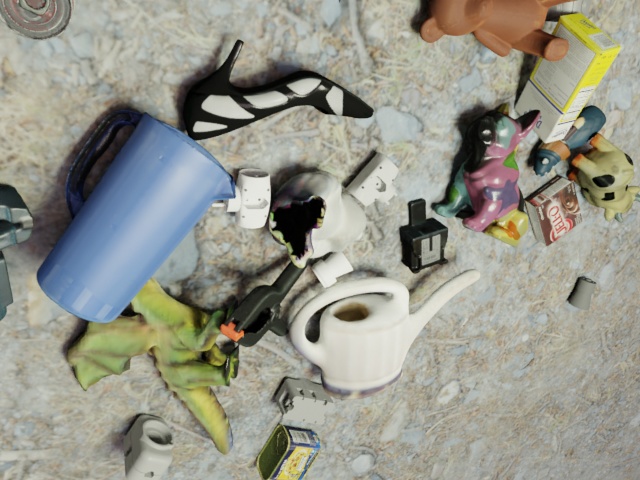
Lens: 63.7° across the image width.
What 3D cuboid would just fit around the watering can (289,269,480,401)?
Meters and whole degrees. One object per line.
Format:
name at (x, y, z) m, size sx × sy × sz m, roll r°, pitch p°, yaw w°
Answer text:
watering can at (0.117, 0.159, 0.900) m, size 0.348 × 0.106 × 0.220 m, roll -8°, pitch 118°, yaw -15°

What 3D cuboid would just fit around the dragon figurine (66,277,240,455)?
dragon figurine at (-0.246, 0.179, 0.775) m, size 0.243 × 0.124 × 0.403 m, roll 2°, pitch 112°, yaw -6°

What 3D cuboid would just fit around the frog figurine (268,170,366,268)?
frog figurine at (0.002, -0.039, 0.781) m, size 0.161 × 0.123 × 0.135 m, roll -23°, pitch 120°, yaw -55°
